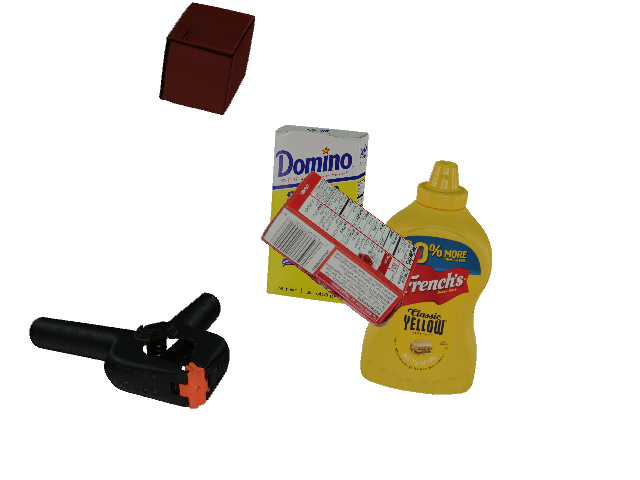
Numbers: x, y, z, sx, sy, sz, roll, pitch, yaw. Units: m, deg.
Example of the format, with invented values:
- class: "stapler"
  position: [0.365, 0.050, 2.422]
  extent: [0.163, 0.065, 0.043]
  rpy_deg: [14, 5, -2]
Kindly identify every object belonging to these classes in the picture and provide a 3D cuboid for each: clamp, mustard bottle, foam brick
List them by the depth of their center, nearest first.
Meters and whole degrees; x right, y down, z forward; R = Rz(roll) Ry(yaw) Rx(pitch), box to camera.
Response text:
- class: "foam brick"
  position: [-0.086, -0.140, 0.815]
  extent: [0.053, 0.051, 0.078]
  rpy_deg: [14, 34, 3]
- class: "clamp"
  position: [-0.121, 0.082, 0.842]
  extent: [0.164, 0.036, 0.210]
  rpy_deg: [-11, 16, -30]
- class: "mustard bottle"
  position: [0.090, 0.029, 0.877]
  extent: [0.096, 0.192, 0.058]
  rpy_deg: [8, 18, 6]

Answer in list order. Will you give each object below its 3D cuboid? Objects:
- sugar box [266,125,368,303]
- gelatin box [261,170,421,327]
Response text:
- class: "sugar box"
  position: [-0.004, -0.028, 1.111]
  extent: [0.093, 0.176, 0.048]
  rpy_deg: [6, 16, 14]
- class: "gelatin box"
  position: [0.014, 0.004, 0.641]
  extent: [0.089, 0.030, 0.073]
  rpy_deg: [37, 24, -3]
